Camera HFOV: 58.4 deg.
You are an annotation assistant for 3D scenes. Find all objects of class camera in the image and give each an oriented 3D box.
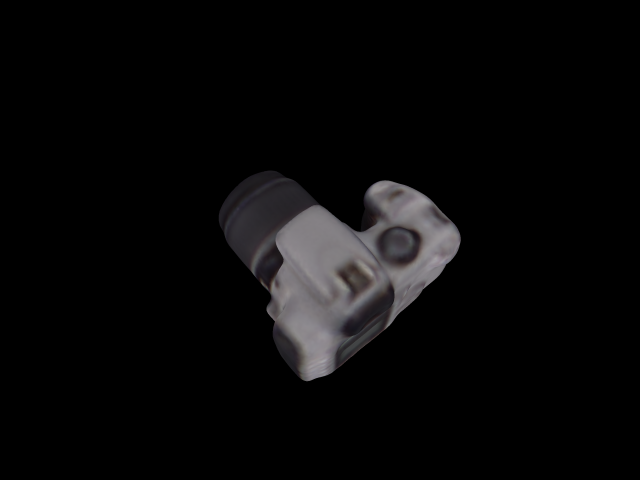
[{"bbox_3d":[0.004,0.001,0.400,0.143,0.101,0.136,-38,70,-16],"label":"camera"}]
